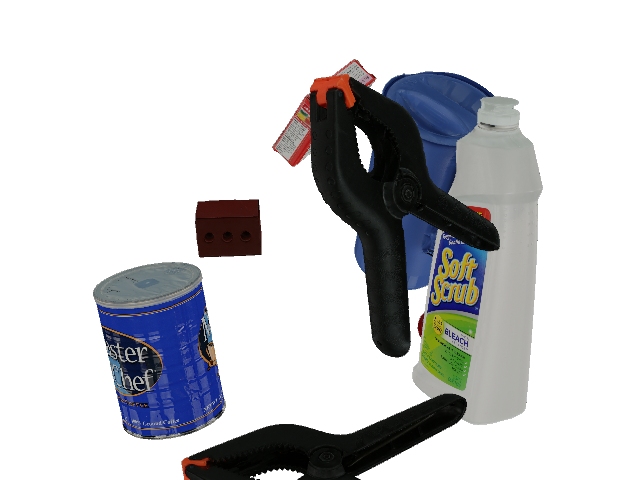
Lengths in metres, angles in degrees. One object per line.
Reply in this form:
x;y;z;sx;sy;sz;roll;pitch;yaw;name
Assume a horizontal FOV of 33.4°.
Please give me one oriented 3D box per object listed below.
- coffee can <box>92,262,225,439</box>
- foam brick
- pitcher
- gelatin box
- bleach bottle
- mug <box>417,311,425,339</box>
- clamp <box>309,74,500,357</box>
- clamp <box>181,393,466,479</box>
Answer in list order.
-0.153;0.104;1.021;0.103;0.140;0.103;-8;18;2;coffee can
-0.111;-0.015;1.286;0.078;0.053;0.051;-3;28;0;foam brick
0.115;-0.053;1.193;0.145;0.243;0.149;23;44;11;pitcher
0.003;-0.116;0.961;0.089;0.030;0.073;-45;-5;-44;gelatin box
0.125;0.012;0.835;0.068;0.251;0.103;-9;23;-27;bleach bottle
0.152;0.112;1.095;0.093;0.081;0.117;10;36;23;mug
0.038;-0.017;0.642;0.039;0.120;0.171;-9;-52;48;clamp
0.011;0.158;0.744;0.210;0.036;0.164;2;29;10;clamp
